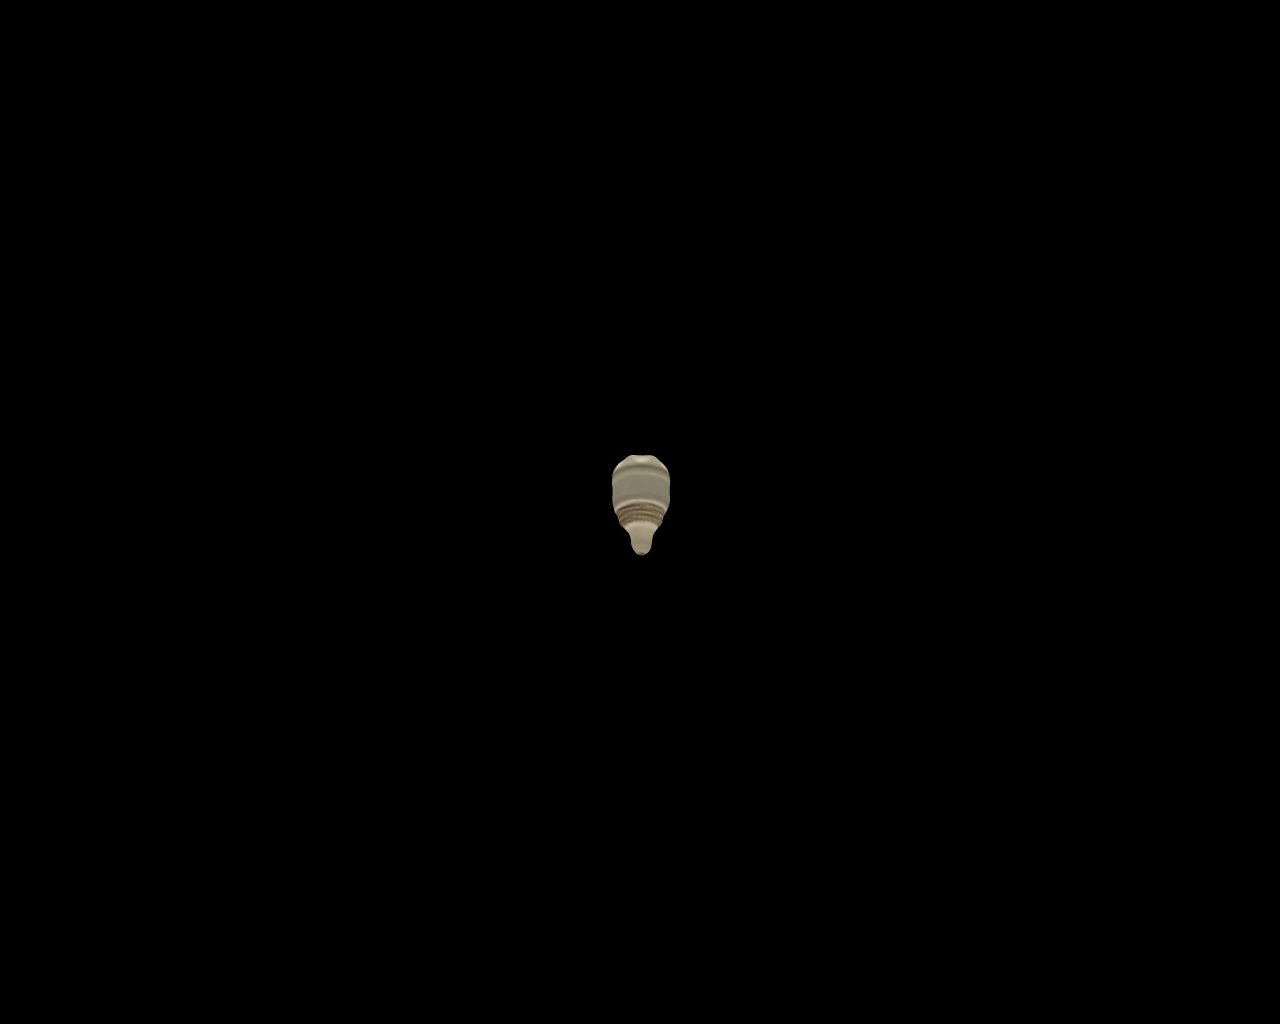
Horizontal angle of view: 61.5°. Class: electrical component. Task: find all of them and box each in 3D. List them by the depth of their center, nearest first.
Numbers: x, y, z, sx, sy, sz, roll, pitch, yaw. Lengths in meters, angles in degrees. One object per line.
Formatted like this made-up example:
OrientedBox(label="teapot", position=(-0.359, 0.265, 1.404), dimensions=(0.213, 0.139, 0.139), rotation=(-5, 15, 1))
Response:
OrientedBox(label="electrical component", position=(0.001, -0.003, 0.650), dimensions=(0.035, 0.061, 0.035), rotation=(0, -23, 0))
